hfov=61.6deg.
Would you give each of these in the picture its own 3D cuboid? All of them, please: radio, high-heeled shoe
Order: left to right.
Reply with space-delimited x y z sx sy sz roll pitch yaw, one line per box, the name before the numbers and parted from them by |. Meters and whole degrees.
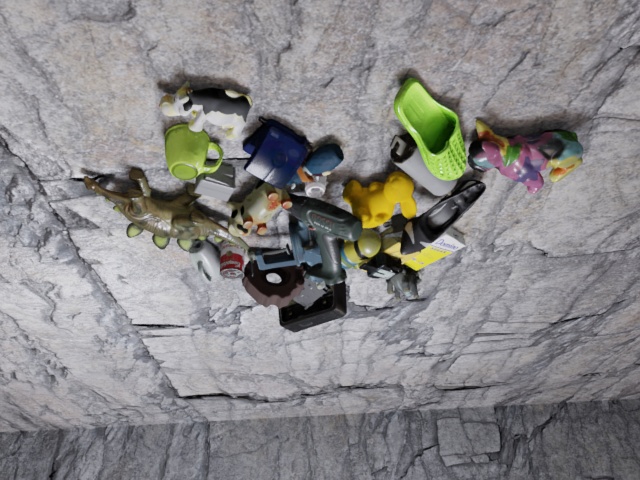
radio | -0.027 0.205 1.722 0.230 0.131 0.073 -22 144 27
high-heeled shoe | 0.300 -0.052 1.293 0.086 0.249 0.145 48 152 -14

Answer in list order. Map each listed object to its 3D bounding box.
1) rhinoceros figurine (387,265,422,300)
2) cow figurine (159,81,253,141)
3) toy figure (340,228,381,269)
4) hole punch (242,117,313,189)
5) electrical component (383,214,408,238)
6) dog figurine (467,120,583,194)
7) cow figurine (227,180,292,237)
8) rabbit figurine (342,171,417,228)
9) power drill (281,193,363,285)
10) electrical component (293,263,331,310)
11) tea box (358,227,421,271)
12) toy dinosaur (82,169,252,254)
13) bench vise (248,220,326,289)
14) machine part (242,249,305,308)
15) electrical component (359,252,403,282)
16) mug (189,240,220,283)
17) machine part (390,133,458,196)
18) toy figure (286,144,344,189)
rhinoceros figurine | 0.256 0.124 1.636 0.073 0.112 0.190 -14 163 25
cow figurine | -0.221 -0.261 1.043 0.167 0.068 0.098 11 139 -26
toy figure | 0.099 0.032 1.503 0.082 0.089 0.180 19 139 -36
hole punch | -0.097 -0.183 1.157 0.142 0.092 0.116 27 131 -32
electrical component | 0.214 -0.037 1.429 0.094 0.063 0.021 -16 145 17
dog figurine | 0.433 -0.198 1.165 0.219 0.108 0.191 23 140 -30
cow figurine | -0.159 -0.079 1.303 0.085 0.127 0.195 24 124 -36
rabbit figurine | 0.163 -0.097 1.284 0.162 0.122 0.173 14 143 -32
power drill | -0.003 -0.004 1.312 0.232 0.086 0.207 15 116 31
electrical component | -0.051 0.132 1.631 0.134 0.058 0.115 39 114 -17
tea box | 0.193 0.033 1.533 0.098 0.068 0.169 22 139 -32
toy dinosaur | -0.354 -0.052 1.334 0.471 0.105 0.198 22 144 -24
bench vise | -0.070 0.043 1.447 0.241 0.129 0.223 -11 127 1
machine part | -0.130 0.106 1.522 0.179 0.179 0.056 5 143 -12
electrical component | 0.161 0.073 1.485 0.119 0.048 0.075 17 141 -24
mug | -0.326 0.060 1.505 0.081 0.110 0.107 -10 134 16
machine part | 0.238 -0.169 1.217 0.079 0.079 0.243 -29 138 34
toy figure | -0.019 -0.164 1.215 0.154 0.064 0.057 -24 146 29
